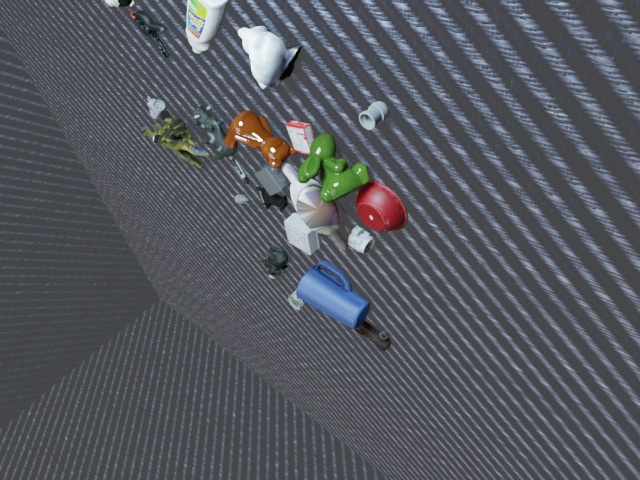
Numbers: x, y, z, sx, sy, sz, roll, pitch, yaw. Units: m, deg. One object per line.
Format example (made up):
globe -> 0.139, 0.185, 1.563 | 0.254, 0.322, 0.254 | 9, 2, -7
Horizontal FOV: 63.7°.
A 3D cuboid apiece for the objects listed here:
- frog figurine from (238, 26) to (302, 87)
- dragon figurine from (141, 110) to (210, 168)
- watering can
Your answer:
frog figurine -> -0.140, -0.449, 1.231 | 0.159, 0.123, 0.136 | 35, 171, 1
dragon figurine -> -0.503, -0.346, 1.905 | 0.414, 0.123, 0.239 | 35, 174, 26
watering can -> 0.005, -0.075, 1.485 | 0.343, 0.104, 0.227 | 53, -178, -20
